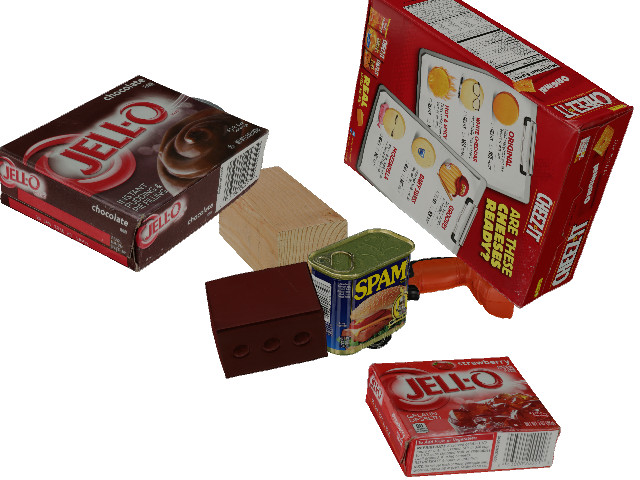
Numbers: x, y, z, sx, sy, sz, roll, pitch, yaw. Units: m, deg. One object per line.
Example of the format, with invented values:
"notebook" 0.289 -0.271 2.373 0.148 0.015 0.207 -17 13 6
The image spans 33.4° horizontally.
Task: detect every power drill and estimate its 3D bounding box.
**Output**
"power drill" 0.115 0.057 1.181 0.187 0.057 0.184 -3 28 -5

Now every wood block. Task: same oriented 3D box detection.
"wood block" -0.051 -0.014 1.336 0.090 0.090 0.206 -10 26 -23

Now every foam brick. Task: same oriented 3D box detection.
"foam brick" -0.039 0.056 0.763 0.078 0.051 0.053 -12 -44 -6

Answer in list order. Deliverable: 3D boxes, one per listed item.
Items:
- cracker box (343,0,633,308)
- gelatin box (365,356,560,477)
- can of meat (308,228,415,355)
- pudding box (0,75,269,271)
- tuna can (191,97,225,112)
"cracker box" 0.117 -0.079 0.818 0.072 0.164 0.214 -23 49 -33
"gelatin box" 0.077 0.096 0.596 0.089 0.030 0.073 0 26 -15
"can of meat" 0.036 0.047 0.970 0.101 0.084 0.058 -22 34 -40
"pudding box" -0.095 -0.039 0.552 0.090 0.039 0.113 25 36 20
"tuna can" -0.123 -0.092 0.995 0.086 0.086 0.034 0 -36 -14
